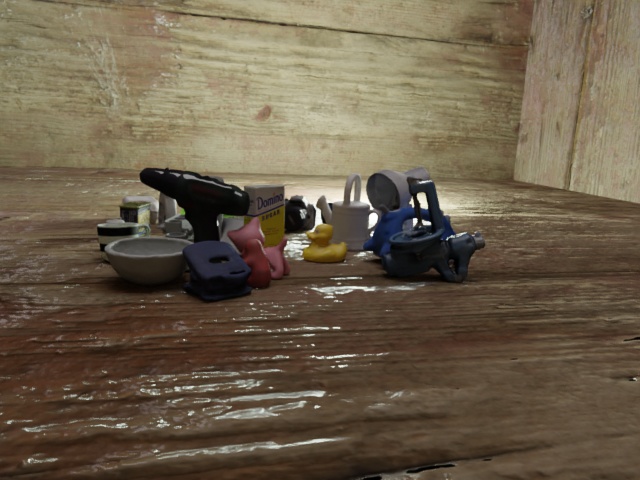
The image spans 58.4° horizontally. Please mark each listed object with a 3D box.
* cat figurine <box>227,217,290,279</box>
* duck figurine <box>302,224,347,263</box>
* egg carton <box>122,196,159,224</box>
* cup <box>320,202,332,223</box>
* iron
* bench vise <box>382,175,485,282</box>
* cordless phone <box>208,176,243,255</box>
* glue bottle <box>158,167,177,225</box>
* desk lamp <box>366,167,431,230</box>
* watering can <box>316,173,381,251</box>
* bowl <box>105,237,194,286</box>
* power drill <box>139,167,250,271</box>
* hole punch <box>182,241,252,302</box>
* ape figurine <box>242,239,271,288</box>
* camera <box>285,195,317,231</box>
[{"bbox_3d":[-0.126,0.013,1.184,0.127,0.118,0.067,6,12,14],"label":"cat figurine"},{"bbox_3d":[0.012,0.005,1.339,0.104,0.086,0.077,2,12,-3],"label":"duck figurine"},{"bbox_3d":[-0.536,-0.091,1.709,0.107,0.069,0.150,-3,13,-25],"label":"egg carton"},{"bbox_3d":[0.054,-0.052,1.603,0.117,0.095,0.092,10,14,31],"label":"cup"},{"bbox_3d":[0.237,-0.015,1.355,0.259,0.141,0.118,-3,13,-25],"label":"iron"},{"bbox_3d":[0.240,-0.027,1.218,0.208,0.220,0.121,-1,12,-18],"label":"bench vise"},{"bbox_3d":[-0.208,-0.052,1.312,0.147,0.185,0.094,2,12,-2],"label":"cordless phone"},{"bbox_3d":[-0.424,-0.115,1.597,0.037,0.173,0.077,-5,14,-34],"label":"glue bottle"},{"bbox_3d":[0.220,-0.086,1.512,0.204,0.213,0.117,-7,16,-41],"label":"desk lamp"},{"bbox_3d":[0.073,-0.077,1.481,0.173,0.194,0.101,3,12,2],"label":"watering can"},{"bbox_3d":[-0.320,0.045,1.090,0.167,0.075,0.167,3,12,0],"label":"bowl"},{"bbox_3d":[-0.262,-0.041,1.191,0.229,0.208,0.075,3,12,2],"label":"power drill"},{"bbox_3d":[-0.185,0.054,1.042,0.109,0.091,0.100,-8,16,-42],"label":"hole punch"},{"bbox_3d":[-0.127,0.042,1.107,0.078,0.092,0.076,-4,14,-31],"label":"ape figurine"},{"bbox_3d":[-0.088,-0.079,1.681,0.143,0.101,0.137,4,12,6],"label":"camera"}]
